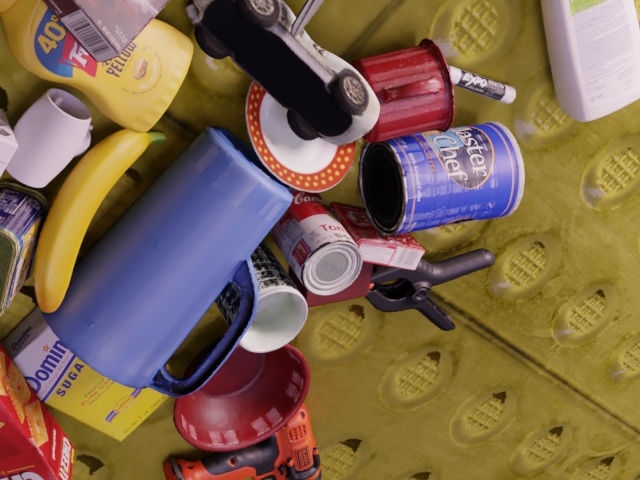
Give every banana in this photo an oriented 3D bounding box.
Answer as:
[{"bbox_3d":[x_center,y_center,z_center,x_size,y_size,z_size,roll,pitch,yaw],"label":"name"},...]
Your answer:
[{"bbox_3d":[-0.208,-0.028,0.957,0.069,0.037,0.198,40,80,-44],"label":"banana"}]

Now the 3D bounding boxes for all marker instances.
[{"bbox_3d":[0.154,-0.164,1.104,0.120,0.020,0.020,12,117,-34],"label":"marker"}]

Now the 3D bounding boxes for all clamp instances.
[{"bbox_3d":[0.120,0.045,1.230,0.171,0.039,0.120,14,115,-35],"label":"clamp"}]

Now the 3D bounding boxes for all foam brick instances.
[{"bbox_3d":[0.011,0.032,1.154,0.078,0.053,0.051,-10,128,-21],"label":"foam brick"}]

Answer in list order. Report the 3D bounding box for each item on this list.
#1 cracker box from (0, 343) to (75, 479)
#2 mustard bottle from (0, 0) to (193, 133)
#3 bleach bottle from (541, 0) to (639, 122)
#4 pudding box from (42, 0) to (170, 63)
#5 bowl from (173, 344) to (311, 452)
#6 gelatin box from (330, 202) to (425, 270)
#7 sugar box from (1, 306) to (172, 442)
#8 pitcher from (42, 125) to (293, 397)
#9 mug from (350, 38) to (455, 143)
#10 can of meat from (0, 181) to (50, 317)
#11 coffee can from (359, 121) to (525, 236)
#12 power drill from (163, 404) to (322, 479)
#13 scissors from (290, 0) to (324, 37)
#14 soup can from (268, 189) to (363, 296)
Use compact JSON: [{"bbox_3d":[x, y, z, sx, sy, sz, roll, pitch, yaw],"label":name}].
[{"bbox_3d":[-0.356,0.185,1.031,0.164,0.072,0.213,-14,131,6],"label":"cracker box"},{"bbox_3d":[-0.200,-0.172,0.879,0.191,0.058,0.096,31,89,-39],"label":"mustard bottle"},{"bbox_3d":[0.274,-0.245,1.079,0.102,0.068,0.251,-27,130,-8],"label":"bleach bottle"},{"bbox_3d":[-0.176,-0.209,0.832,0.113,0.039,0.090,53,52,-28],"label":"pudding box"},{"bbox_3d":[-0.094,0.159,1.192,0.162,0.055,0.162,-14,130,-18],"label":"bowl"},{"bbox_3d":[0.057,-0.005,1.136,0.089,0.073,0.030,11,118,-33],"label":"gelatin box"},{"bbox_3d":[-0.241,0.136,1.102,0.093,0.048,0.176,-44,133,9],"label":"sugar box"},{"bbox_3d":[-0.132,0.021,1.012,0.243,0.145,0.149,-48,131,8],"label":"pitcher"},{"bbox_3d":[0.078,-0.140,1.021,0.081,0.117,0.093,-14,99,-13],"label":"mug"},{"bbox_3d":[-0.285,0.012,0.945,0.057,0.084,0.102,19,115,-5],"label":"can of meat"},{"bbox_3d":[0.125,-0.064,1.107,0.140,0.103,0.103,-9,128,-22],"label":"coffee can"},{"bbox_3d":[-0.087,0.292,1.297,0.187,0.057,0.184,-22,128,-16],"label":"power drill"},{"bbox_3d":[0.025,-0.272,0.906,0.201,0.016,0.096,-47,137,-20],"label":"scissors"},{"bbox_3d":[-0.007,0.001,1.086,0.068,0.102,0.068,-14,129,-18],"label":"soup can"}]
